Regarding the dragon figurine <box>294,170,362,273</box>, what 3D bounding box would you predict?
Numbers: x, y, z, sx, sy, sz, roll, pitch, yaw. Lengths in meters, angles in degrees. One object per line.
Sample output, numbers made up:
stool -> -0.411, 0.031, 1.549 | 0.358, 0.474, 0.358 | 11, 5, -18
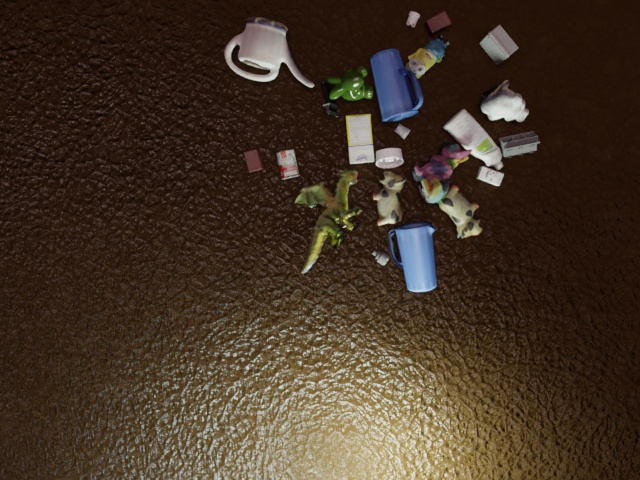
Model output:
dragon figurine -> 0.006, -0.096, 1.907 | 0.409, 0.121, 0.245 | -44, 73, 3

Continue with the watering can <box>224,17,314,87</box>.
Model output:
watering can -> -0.170, -0.678, 1.861 | 0.348, 0.104, 0.223 | 14, 94, 3

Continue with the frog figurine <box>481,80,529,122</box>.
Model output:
frog figurine -> 0.655, -0.468, 1.824 | 0.135, 0.125, 0.158 | -34, 103, 38
